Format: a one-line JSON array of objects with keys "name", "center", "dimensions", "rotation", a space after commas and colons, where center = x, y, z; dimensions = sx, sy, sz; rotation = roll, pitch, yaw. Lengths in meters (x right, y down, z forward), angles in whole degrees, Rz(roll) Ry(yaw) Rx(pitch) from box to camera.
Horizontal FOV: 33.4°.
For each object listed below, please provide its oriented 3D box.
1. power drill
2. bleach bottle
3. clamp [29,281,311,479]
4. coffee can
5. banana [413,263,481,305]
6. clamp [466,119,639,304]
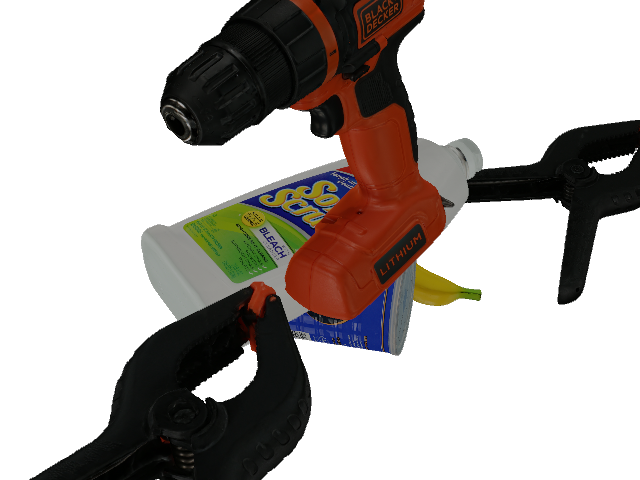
[{"name": "power drill", "center": [0.005, -0.050, 0.548], "dimensions": [0.057, 0.187, 0.184], "rotation": [26, 52, 34]}, {"name": "bleach bottle", "center": [0.006, -0.015, 0.759], "dimensions": [0.250, 0.068, 0.103], "rotation": [-28, 55, -22]}, {"name": "clamp", "center": [-0.044, 0.084, 0.405], "dimensions": [0.120, 0.039, 0.171], "rotation": [24, 49, 17]}, {"name": "coffee can", "center": [0.011, 0.045, 0.988], "dimensions": [0.140, 0.103, 0.102], "rotation": [8, 2, 12]}, {"name": "banana", "center": [0.096, 0.029, 1.195], "dimensions": [0.069, 0.037, 0.198], "rotation": [3, 23, -31]}, {"name": "clamp", "center": [0.206, -0.036, 0.850], "dimensions": [0.209, 0.036, 0.165], "rotation": [-25, 49, -20]}]
